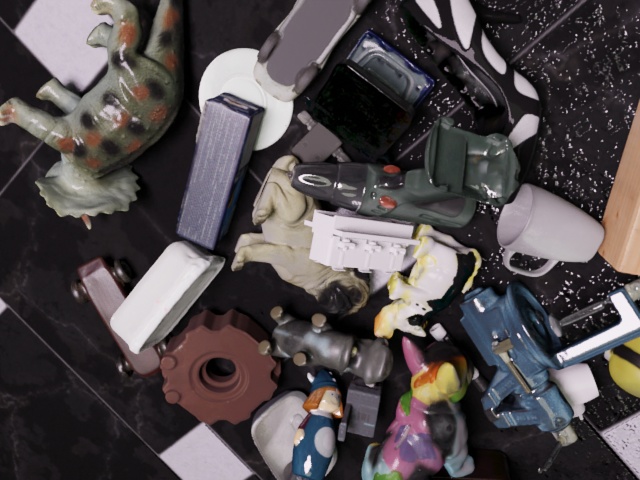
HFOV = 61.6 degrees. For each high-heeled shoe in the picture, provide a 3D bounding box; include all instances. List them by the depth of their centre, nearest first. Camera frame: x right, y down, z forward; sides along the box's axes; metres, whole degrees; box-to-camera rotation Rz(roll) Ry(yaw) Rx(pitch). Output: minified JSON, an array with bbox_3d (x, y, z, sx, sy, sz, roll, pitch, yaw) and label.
[{"bbox_3d":[0.164,-0.164,0.613,0.145,0.086,0.248,-1,90,-8],"label":"high-heeled shoe"}]

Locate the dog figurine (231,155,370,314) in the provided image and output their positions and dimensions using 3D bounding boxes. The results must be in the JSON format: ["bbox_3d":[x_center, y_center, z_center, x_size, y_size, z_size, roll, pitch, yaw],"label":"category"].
[{"bbox_3d":[-0.002,-0.002,0.715,0.190,0.121,0.172,21,114,-11],"label":"dog figurine"}]

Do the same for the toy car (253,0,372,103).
[{"bbox_3d":[-0.004,-0.258,0.642,0.073,0.056,0.201,37,107,-8],"label":"toy car"}]

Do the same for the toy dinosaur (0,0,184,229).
[{"bbox_3d":[-0.257,-0.173,0.697,0.405,0.131,0.192,-40,109,16],"label":"toy dinosaur"}]

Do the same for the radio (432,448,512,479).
[{"bbox_3d":[0.227,0.428,0.808,0.131,0.073,0.229,-5,107,13],"label":"radio"}]

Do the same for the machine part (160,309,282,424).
[{"bbox_3d":[-0.147,0.191,0.800,0.179,0.056,0.179,-1,109,-3],"label":"machine part"}]

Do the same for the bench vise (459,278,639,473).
[{"bbox_3d":[0.293,0.132,0.657,0.240,0.129,0.224,-36,68,29],"label":"bench vise"}]

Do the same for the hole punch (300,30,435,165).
[{"bbox_3d":[0.062,-0.172,0.649,0.142,0.092,0.116,34,148,-7],"label":"hole punch"}]

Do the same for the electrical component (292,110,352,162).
[{"bbox_3d":[-0.005,-0.122,0.705,0.063,0.021,0.094,-40,97,21],"label":"electrical component"}]

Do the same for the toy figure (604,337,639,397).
[{"bbox_3d":[0.429,0.114,0.657,0.082,0.089,0.180,37,113,5],"label":"toy figure"}]

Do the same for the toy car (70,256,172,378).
[{"bbox_3d":[-0.301,0.119,0.828,0.089,0.053,0.202,-27,100,2],"label":"toy car"}]

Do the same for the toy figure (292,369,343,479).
[{"bbox_3d":[0.001,0.260,0.769,0.058,0.154,0.064,0,148,25],"label":"toy figure"}]

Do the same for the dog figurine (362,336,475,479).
[{"bbox_3d":[0.131,0.236,0.709,0.109,0.191,0.218,28,137,46],"label":"dog figurine"}]

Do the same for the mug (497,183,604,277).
[{"bbox_3d":[0.280,-0.003,0.655,0.107,0.081,0.109,16,105,-4],"label":"mug"}]

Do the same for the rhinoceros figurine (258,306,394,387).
[{"bbox_3d":[0.006,0.148,0.729,0.191,0.112,0.073,7,67,36],"label":"rhinoceros figurine"}]

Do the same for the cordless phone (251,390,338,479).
[{"bbox_3d":[-0.054,0.323,0.774,0.089,0.184,0.146,-24,102,22],"label":"cordless phone"}]

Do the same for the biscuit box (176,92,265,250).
[{"bbox_3d":[-0.135,-0.087,0.710,0.063,0.059,0.202,24,118,3],"label":"biscuit box"}]

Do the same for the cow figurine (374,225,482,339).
[{"bbox_3d":[0.139,0.070,0.717,0.098,0.068,0.167,24,112,-3],"label":"cow figurine"}]

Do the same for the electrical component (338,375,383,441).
[{"bbox_3d":[0.059,0.235,0.757,0.048,0.119,0.074,9,107,9],"label":"electrical component"}]

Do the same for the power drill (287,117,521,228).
[{"bbox_3d":[0.097,-0.064,0.597,0.232,0.207,0.086,12,74,-19],"label":"power drill"}]
